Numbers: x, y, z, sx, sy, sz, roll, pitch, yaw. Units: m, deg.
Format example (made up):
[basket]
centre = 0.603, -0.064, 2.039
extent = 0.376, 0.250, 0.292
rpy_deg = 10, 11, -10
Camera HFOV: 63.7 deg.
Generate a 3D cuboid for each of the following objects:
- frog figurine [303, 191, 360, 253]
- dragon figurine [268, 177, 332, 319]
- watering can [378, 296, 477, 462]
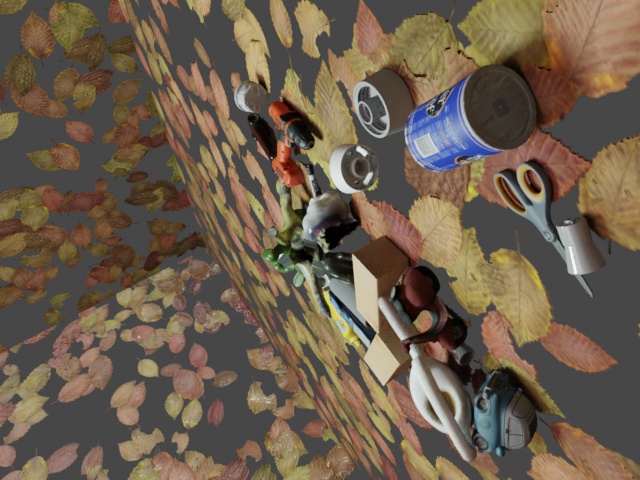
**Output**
[frog figurine]
centre = 0.004, -0.063, 1.252
extent = 0.122, 0.135, 0.163
rpy_deg = 6, 36, -36
[dragon figurine]
centre = -0.042, 0.000, 1.441
extent = 0.122, 0.403, 0.248
rpy_deg = -15, 27, 10
[watering can]
centre = 0.231, 0.285, 1.081
extent = 0.104, 0.354, 0.221
rpy_deg = -30, -28, 7
